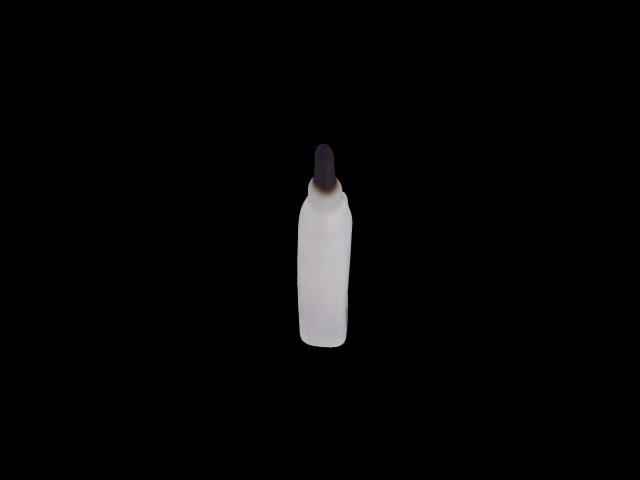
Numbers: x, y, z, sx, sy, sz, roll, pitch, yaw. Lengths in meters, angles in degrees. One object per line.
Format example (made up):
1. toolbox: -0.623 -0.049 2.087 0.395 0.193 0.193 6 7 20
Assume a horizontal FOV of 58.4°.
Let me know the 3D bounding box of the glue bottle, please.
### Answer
1. glue bottle: 0.004 0.001 0.400 0.037 0.173 0.078 2 50 3
